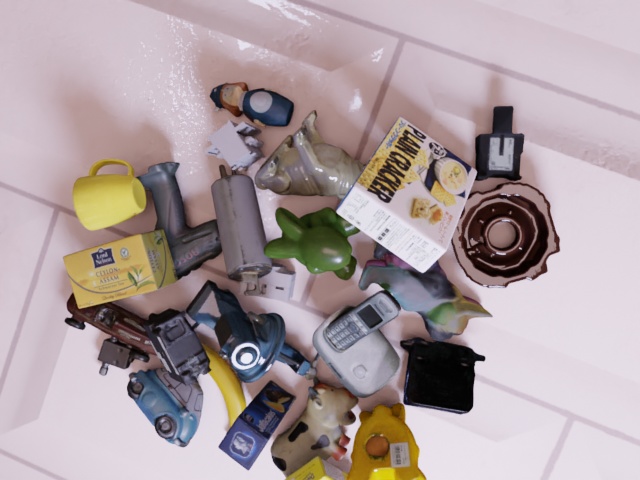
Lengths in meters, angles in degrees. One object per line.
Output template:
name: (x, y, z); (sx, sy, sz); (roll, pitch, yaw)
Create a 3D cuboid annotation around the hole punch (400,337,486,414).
hole punch: (0.200, 0.234, 0.909); (0.142, 0.092, 0.116); (7, 65, 10)

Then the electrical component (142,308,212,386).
electrical component: (-0.245, 0.177, 0.910); (0.058, 0.134, 0.114); (-27, 100, -28)

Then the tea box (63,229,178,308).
tea box: (-0.337, 0.049, 0.908); (0.170, 0.068, 0.098); (-16, 94, 21)

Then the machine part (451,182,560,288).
machine part: (0.300, -0.008, 0.887); (0.179, 0.056, 0.179); (1, 95, 8)

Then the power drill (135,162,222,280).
power drill: (-0.290, -0.023, 0.954); (0.232, 0.086, 0.207); (-19, 86, 10)

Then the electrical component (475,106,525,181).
electrical component: (0.293, -0.156, 0.882); (0.075, 0.048, 0.119); (-1, 93, 7)

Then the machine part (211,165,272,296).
machine part: (-0.132, -0.021, 0.906); (0.079, 0.079, 0.243); (-19, 69, 8)

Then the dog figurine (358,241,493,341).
dog figurine: (0.182, 0.058, 0.884); (0.219, 0.108, 0.191); (21, 93, 1)

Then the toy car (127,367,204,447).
toy car: (-0.264, 0.284, 0.965); (0.103, 0.109, 0.162); (-39, 75, -14)

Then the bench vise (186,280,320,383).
bench vise: (-0.107, 0.168, 0.910); (0.240, 0.224, 0.129); (34, 82, -28)

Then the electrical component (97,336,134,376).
electrical component: (-0.379, 0.214, 1.006); (0.063, 0.021, 0.094); (20, 89, 6)

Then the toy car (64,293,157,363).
toy car: (-0.370, 0.149, 0.978); (0.202, 0.053, 0.089); (26, 75, 7)

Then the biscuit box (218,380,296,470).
biscuit box: (-0.098, 0.296, 0.883); (0.059, 0.202, 0.063); (34, 96, 6)

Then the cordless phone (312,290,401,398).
cordless phone: (0.088, 0.160, 0.866); (0.146, 0.089, 0.184); (50, 133, 3)

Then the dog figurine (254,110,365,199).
dog figurine: (0.003, -0.095, 0.909); (0.190, 0.121, 0.172); (43, 132, -14)

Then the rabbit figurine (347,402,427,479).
rabbit figurine: (0.108, 0.358, 0.896); (0.122, 0.173, 0.162); (-18, 47, 8)

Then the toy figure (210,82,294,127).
toy figure: (-0.122, -0.239, 0.931); (0.155, 0.057, 0.064); (18, 57, 8)

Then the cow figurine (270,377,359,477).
cow figurine: (-0.009, 0.327, 0.937); (0.127, 0.085, 0.195); (46, 102, 1)

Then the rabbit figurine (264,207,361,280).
rabbit figurine: (-0.002, -0.003, 0.859); (0.159, 0.170, 0.121); (16, 94, -7)
